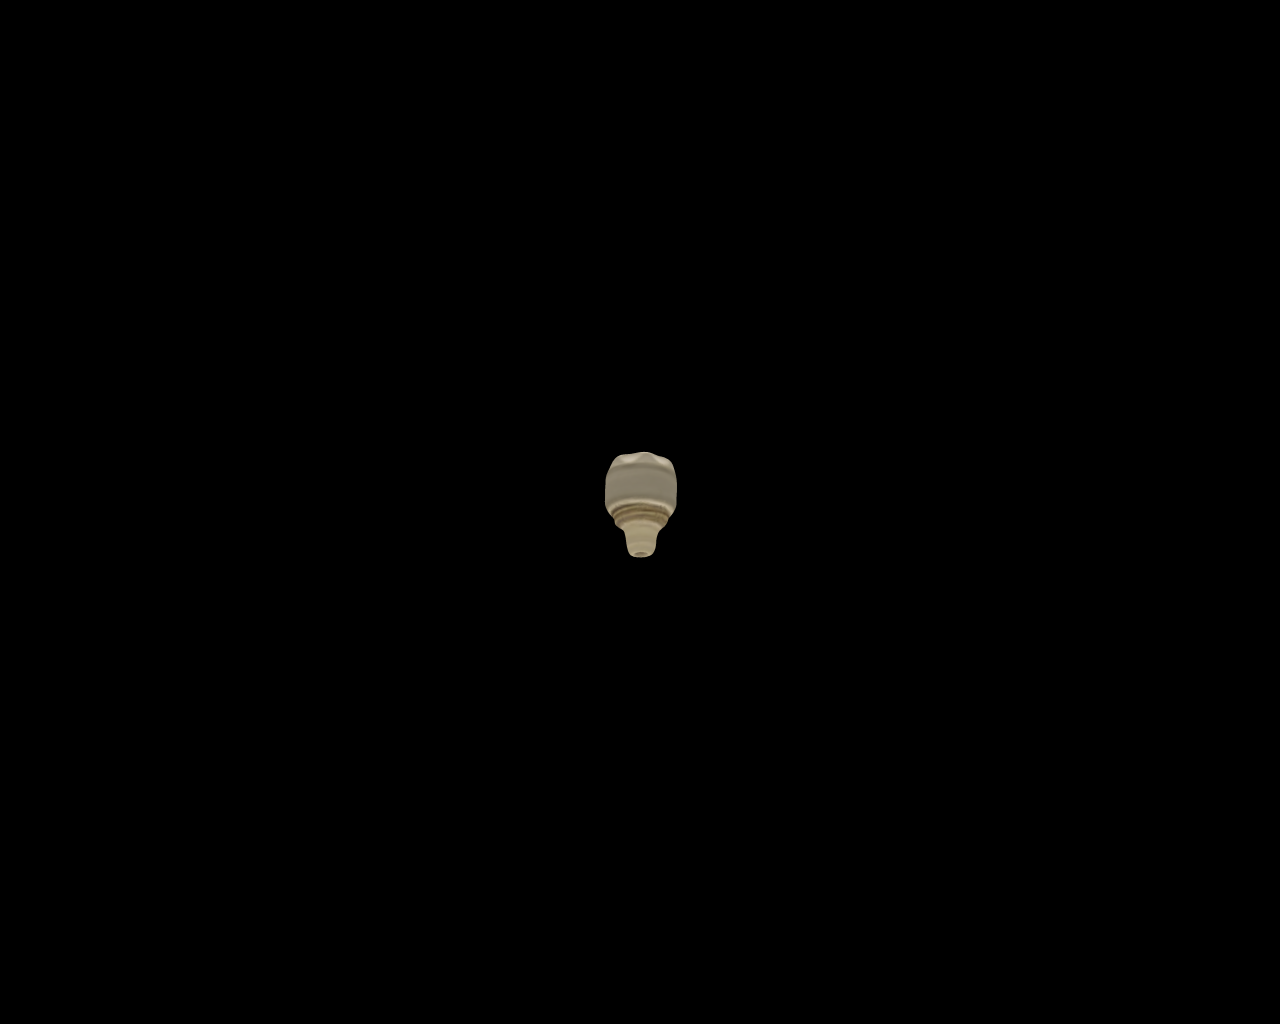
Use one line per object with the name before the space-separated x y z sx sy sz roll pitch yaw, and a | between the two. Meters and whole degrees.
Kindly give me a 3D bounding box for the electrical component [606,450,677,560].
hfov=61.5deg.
electrical component | 0.001 -0.003 0.650 0.043 0.062 0.043 0 -20 0
